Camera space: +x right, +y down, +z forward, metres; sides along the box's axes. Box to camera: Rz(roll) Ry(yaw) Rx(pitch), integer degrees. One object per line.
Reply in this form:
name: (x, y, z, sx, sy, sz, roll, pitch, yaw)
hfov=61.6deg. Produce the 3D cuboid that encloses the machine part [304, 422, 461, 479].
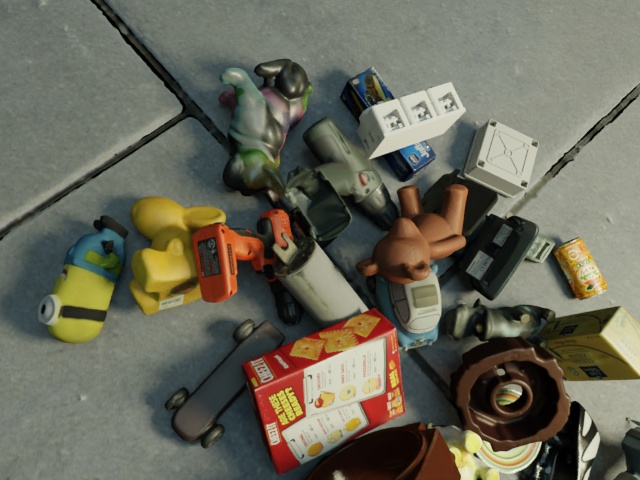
machine part: (0.071, 0.330, 0.704, 0.087, 0.201, 0.201, 64, 27, -1)

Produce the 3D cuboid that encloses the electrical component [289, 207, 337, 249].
electrical component: (-0.002, -0.003, 0.864, 0.048, 0.075, 0.119, -35, 81, -20)

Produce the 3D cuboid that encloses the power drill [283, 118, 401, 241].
power drill: (0.042, -0.076, 0.839, 0.232, 0.086, 0.207, 55, 37, -8)

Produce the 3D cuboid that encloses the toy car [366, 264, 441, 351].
toy car: (0.145, 0.092, 0.860, 0.109, 0.103, 0.161, -6, 74, -14)

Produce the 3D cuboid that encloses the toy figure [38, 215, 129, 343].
toy figure: (-0.328, 0.058, 0.766, 0.089, 0.082, 0.180, 24, 68, -4)

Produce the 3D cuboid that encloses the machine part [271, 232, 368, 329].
machine part: (0.007, 0.079, 0.803, 0.079, 0.079, 0.243, -51, 122, -20)

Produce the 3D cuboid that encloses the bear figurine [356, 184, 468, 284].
bear figurine: (0.138, -0.011, 0.800, 0.196, 0.120, 0.131, -15, 104, -54)

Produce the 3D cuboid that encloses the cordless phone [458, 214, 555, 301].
cordless phone: (0.337, 0.037, 0.932, 0.184, 0.089, 0.146, 15, 108, -48)

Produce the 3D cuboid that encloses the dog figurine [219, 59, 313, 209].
dog figurine: (-0.080, -0.167, 0.878, 0.191, 0.108, 0.219, -17, 84, -21)

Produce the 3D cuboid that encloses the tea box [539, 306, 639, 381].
tea box: (0.444, 0.172, 0.874, 0.068, 0.169, 0.098, -42, 86, -21)

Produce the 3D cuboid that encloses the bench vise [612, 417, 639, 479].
bench vise: (0.530, 0.428, 0.858, 0.224, 0.129, 0.240, -34, 105, -29)

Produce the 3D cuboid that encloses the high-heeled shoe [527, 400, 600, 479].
high-heeled shoe: (0.358, 0.360, 0.835, 0.249, 0.086, 0.145, -18, 100, -36)

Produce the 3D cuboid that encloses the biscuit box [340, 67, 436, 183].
biscuit box: (0.120, -0.203, 0.957, 0.059, 0.063, 0.202, -34, 84, -18)

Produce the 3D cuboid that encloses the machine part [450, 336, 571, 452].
machine part: (0.286, 0.232, 0.819, 0.179, 0.056, 0.179, 0, 104, 0)

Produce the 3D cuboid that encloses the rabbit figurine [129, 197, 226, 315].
rabbit figurine: (-0.217, 0.000, 0.795, 0.162, 0.121, 0.173, -21, 62, -21)

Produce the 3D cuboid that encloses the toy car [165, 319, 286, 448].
toy car: (-0.133, 0.205, 0.786, 0.089, 0.053, 0.202, 40, 73, 11)

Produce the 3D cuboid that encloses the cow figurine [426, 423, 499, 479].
cow figurine: (0.217, 0.357, 0.818, 0.068, 0.098, 0.167, -34, 103, -23)

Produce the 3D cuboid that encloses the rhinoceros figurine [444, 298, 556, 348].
rhinoceros figurine: (0.294, 0.134, 0.883, 0.190, 0.112, 0.073, 2, 106, -27)

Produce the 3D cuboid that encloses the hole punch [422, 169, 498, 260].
hole punch: (0.235, -0.042, 0.937, 0.116, 0.092, 0.142, 32, 70, 31)
